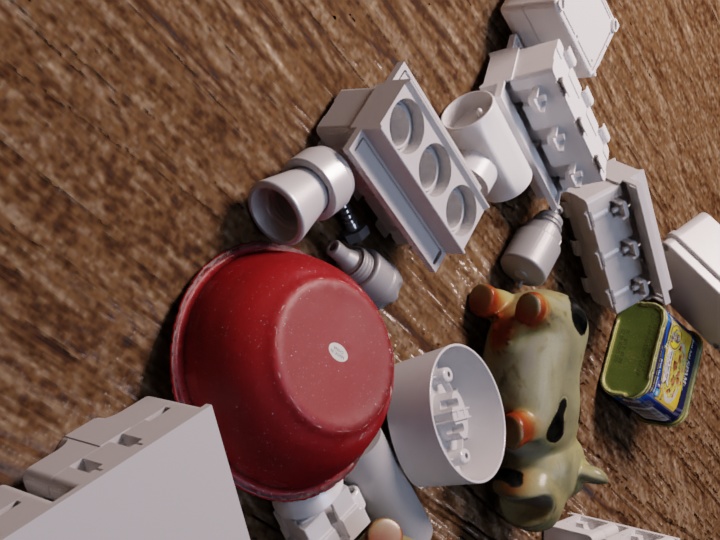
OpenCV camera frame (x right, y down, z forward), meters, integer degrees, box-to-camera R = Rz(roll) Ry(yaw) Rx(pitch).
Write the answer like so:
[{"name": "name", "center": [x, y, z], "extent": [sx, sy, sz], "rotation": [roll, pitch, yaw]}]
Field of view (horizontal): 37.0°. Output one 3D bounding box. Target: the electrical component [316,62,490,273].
[{"name": "electrical component", "center": [0.028, -0.068, 0.728], "extent": [0.121, 0.063, 0.078], "rotation": [52, 56, -38]}]

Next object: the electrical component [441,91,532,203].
[{"name": "electrical component", "center": [0.088, -0.080, 0.808], "extent": [0.079, 0.044, 0.077], "rotation": [-58, 132, -28]}]

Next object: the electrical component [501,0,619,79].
[{"name": "electrical component", "center": [0.154, -0.206, 0.859], "extent": [0.096, 0.061, 0.061], "rotation": [50, 57, -39]}]

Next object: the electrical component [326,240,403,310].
[{"name": "electrical component", "center": [0.000, 0.000, 0.724], "extent": [0.061, 0.035, 0.035], "rotation": [40, 64, -40]}]

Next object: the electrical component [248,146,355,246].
[{"name": "electrical component", "center": [-0.036, -0.047, 0.670], "extent": [0.055, 0.045, 0.045], "rotation": [-40, 122, -39]}]

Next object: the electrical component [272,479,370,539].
[{"name": "electrical component", "center": [-0.029, 0.153, 0.696], "extent": [0.066, 0.048, 0.055], "rotation": [-42, 127, -28]}]

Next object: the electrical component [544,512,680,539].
[{"name": "electrical component", "center": [0.214, 0.321, 0.944], "extent": [0.060, 0.105, 0.186], "rotation": [-2, 95, -49]}]

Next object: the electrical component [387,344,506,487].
[{"name": "electrical component", "center": [0.059, 0.105, 0.762], "extent": [0.099, 0.064, 0.099], "rotation": [-15, 90, -71]}]

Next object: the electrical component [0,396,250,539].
[{"name": "electrical component", "center": [-0.149, 0.154, 0.549], "extent": [0.186, 0.060, 0.105], "rotation": [-31, 116, -43]}]

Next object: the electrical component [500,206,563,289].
[{"name": "electrical component", "center": [0.146, -0.022, 0.883], "extent": [0.078, 0.040, 0.040], "rotation": [-58, 132, -28]}]

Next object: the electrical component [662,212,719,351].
[{"name": "electrical component", "center": [0.338, 0.012, 1.036], "extent": [0.057, 0.113, 0.078], "rotation": [-32, 157, -21]}]

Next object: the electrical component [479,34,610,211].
[{"name": "electrical component", "center": [0.151, -0.120, 0.855], "extent": [0.121, 0.063, 0.078], "rotation": [55, 38, -36]}]

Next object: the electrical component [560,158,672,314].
[{"name": "electrical component", "center": [0.225, -0.027, 0.950], "extent": [0.063, 0.079, 0.121], "rotation": [-28, 117, -12]}]
